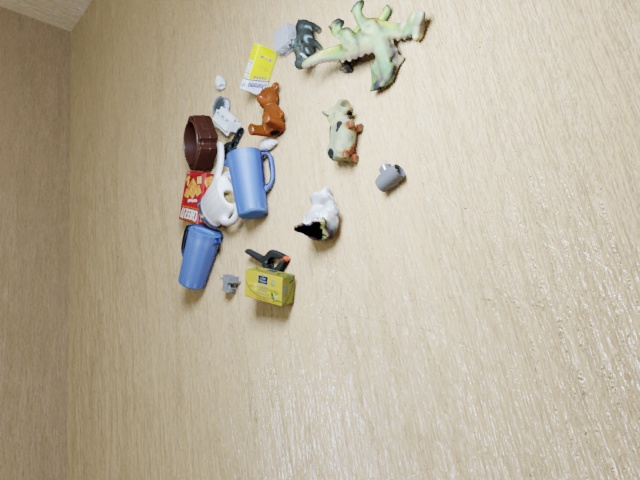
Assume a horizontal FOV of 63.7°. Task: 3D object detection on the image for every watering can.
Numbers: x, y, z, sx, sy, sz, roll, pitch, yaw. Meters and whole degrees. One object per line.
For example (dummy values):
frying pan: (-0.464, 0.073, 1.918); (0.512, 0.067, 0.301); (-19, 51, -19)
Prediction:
watering can: (-0.390, -0.193, 1.998); (0.221, 0.104, 0.354); (-40, 56, 35)

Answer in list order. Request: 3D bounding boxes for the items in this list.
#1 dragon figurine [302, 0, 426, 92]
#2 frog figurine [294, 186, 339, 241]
dragon figurine: (0.136, -0.555, 1.530); (0.405, 0.122, 0.246); (-32, 70, 30)
frog figurine: (0.005, -0.081, 1.602); (0.135, 0.122, 0.163); (-39, 21, 44)
